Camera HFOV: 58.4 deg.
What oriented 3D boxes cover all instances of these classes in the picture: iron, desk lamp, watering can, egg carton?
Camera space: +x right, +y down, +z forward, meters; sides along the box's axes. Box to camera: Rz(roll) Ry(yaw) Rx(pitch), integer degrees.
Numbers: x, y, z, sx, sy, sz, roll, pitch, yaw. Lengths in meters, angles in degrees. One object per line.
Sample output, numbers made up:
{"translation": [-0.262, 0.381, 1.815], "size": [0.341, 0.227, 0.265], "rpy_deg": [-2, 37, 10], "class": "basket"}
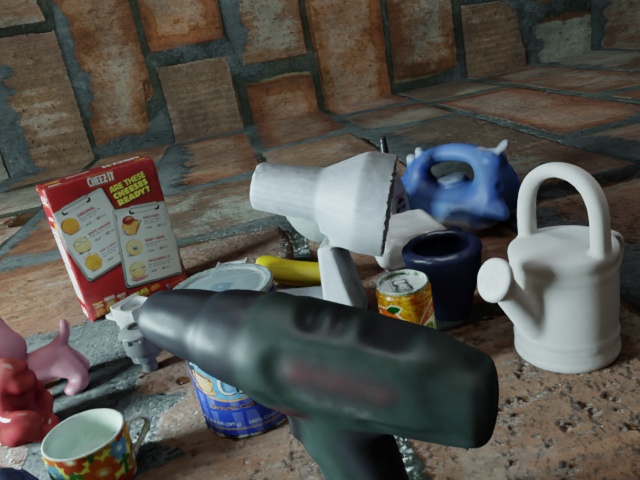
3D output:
{"translation": [0.214, -0.099, 0.957], "size": [0.257, 0.141, 0.119], "rpy_deg": [10, 29, 45], "class": "iron"}
{"translation": [0.006, 0.002, 0.694], "size": [0.203, 0.214, 0.118], "rpy_deg": [-6, 21, 15], "class": "desk lamp"}
{"translation": [0.229, 0.024, 0.547], "size": [0.100, 0.194, 0.173], "rpy_deg": [6, 27, 40], "class": "watering can"}
{"translation": [0.126, 0.007, 0.826], "size": [0.107, 0.069, 0.150], "rpy_deg": [-14, 20, -7], "class": "egg carton"}

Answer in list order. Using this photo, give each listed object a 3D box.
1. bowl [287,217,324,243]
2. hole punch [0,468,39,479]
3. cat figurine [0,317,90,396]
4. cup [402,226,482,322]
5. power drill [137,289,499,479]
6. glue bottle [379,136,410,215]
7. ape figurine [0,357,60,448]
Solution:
{"translation": [0.025, -0.038, 0.992], "size": [0.167, 0.075, 0.167], "rpy_deg": [-10, 20, 4], "class": "bowl"}
{"translation": [-0.264, 0.218, 0.442], "size": [0.108, 0.091, 0.101], "rpy_deg": [8, 28, 42], "class": "hole punch"}
{"translation": [-0.349, 0.135, 0.669], "size": [0.128, 0.118, 0.067], "rpy_deg": [-20, 22, -21], "class": "cat figurine"}
{"translation": [0.153, 0.041, 0.685], "size": [0.091, 0.095, 0.118], "rpy_deg": [-1, 23, 27], "class": "cup"}
{"translation": [0.000, 0.128, 0.371], "size": [0.229, 0.209, 0.076], "rpy_deg": [-2, 22, 23], "class": "power drill"}
{"translation": [0.111, -0.081, 0.917], "size": [0.037, 0.173, 0.078], "rpy_deg": [1, 24, 29], "class": "glue bottle"}
{"translation": [-0.318, 0.167, 0.606], "size": [0.076, 0.092, 0.078], "rpy_deg": [-9, 21, 7], "class": "ape figurine"}
